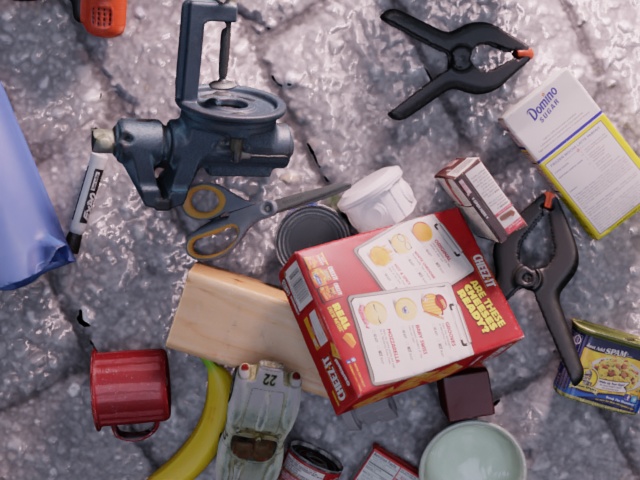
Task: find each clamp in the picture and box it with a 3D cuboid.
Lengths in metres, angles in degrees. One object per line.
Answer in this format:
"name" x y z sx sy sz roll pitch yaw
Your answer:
"clamp" 0.223 0.048 1.197 0.165 0.036 0.210 7 85 15
"clamp" 0.146 -0.208 1.176 0.171 0.039 0.120 -14 102 -5

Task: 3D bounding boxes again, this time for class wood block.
"wood block" -0.055 0.100 1.185 0.206 0.091 0.090 18 96 -2

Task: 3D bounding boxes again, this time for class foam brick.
"foam brick" 0.162 0.168 1.201 0.053 0.078 0.051 -9 95 0

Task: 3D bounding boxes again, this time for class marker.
"marker" -0.266 -0.039 1.202 0.020 0.020 0.121 18 96 -3

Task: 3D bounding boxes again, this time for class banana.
"banana" -0.143 0.223 1.225 0.069 0.037 0.198 24 97 -4

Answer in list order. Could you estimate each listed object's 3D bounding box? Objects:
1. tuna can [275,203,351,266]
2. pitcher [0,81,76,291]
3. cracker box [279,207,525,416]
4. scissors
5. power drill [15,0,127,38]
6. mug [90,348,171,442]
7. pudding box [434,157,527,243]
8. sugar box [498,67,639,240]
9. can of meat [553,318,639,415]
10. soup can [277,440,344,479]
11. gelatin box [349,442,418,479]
"tuna can" -0.008 0.001 1.202 0.086 0.034 0.086 0 97 -1
"pitcher" -0.373 -0.060 1.153 0.149 0.145 0.243 -19 93 -11
"cracker box" 0.084 0.072 1.124 0.213 0.072 0.164 -15 71 -29
"scissors" -0.072 -0.048 1.183 0.202 0.016 0.096 -31 83 14
"power drill" -0.293 -0.316 1.138 0.187 0.057 0.184 6 108 1
"mug" -0.210 0.175 1.197 0.081 0.093 0.117 -4 112 -5
"pudding box" 0.172 -0.044 1.159 0.039 0.113 0.090 -38 96 0
"sugar box" 0.289 -0.095 1.188 0.093 0.048 0.176 -38 92 4
"can of meat" 0.324 0.145 1.211 0.102 0.057 0.084 16 98 -2
"soup can" -0.025 0.290 1.219 0.068 0.068 0.102 26 96 -4
"gelatin box" 0.070 0.291 1.239 0.073 0.030 0.089 32 95 -3
